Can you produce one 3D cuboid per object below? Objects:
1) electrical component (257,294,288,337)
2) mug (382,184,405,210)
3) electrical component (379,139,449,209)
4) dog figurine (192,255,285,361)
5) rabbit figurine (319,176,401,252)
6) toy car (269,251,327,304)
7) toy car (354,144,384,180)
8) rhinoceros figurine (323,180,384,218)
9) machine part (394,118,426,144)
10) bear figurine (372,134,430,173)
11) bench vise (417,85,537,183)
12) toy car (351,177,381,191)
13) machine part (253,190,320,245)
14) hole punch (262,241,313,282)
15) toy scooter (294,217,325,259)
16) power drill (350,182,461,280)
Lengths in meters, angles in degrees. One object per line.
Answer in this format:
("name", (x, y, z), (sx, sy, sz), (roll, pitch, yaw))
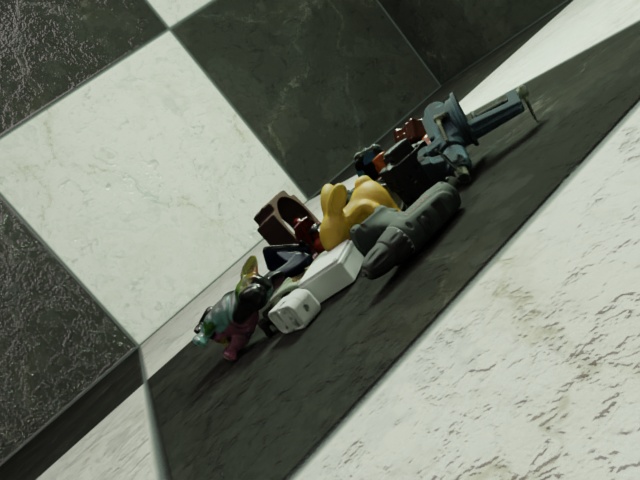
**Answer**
("electrical component", (-0.077, 0.152, 1.094), (0.078, 0.045, 0.102), (12, 48, 43))
("mug", (0.149, -0.087, 1.259), (0.109, 0.080, 0.107), (-29, 2, 17))
("electrical component", (0.199, -0.149, 1.170), (0.115, 0.134, 0.058), (-43, 11, -16))
("dog figurine", (-0.169, 0.137, 1.150), (0.219, 0.108, 0.191), (-56, 11, 2))
("rabbit figurine", (0.067, -0.048, 1.125), (0.173, 0.162, 0.122), (-38, 18, -14))
("toy car", (-0.024, 0.082, 1.170), (0.202, 0.056, 0.073), (-39, 8, 9))
("toy car", (0.149, -0.197, 1.495), (0.109, 0.161, 0.103), (-29, 31, 7))
("rhinoceros figurine", (0.095, -0.085, 1.371), (0.190, 0.112, 0.073), (-27, 15, 26))
("machine part", (0.280, -0.267, 1.408), (0.179, 0.056, 0.179), (-8, -14, -2))
("bear figurine", (0.243, -0.206, 1.316), (0.196, 0.132, 0.120), (-44, -11, 8))
("bench vise", (0.305, -0.224, 1.070), (0.241, 0.128, 0.224), (-27, 35, 20))
("toy car", (0.170, -0.146, 1.439), (0.202, 0.089, 0.053), (-39, 12, 13))
("machine part", (-0.088, -0.036, 1.588), (0.087, 0.201, 0.201), (-39, 8, 26))
("hole punch", (-0.070, 0.071, 1.249), (0.116, 0.142, 0.092), (-7, 55, 1))
("toy scooter", (-0.003, -0.004, 1.274), (0.075, 0.135, 0.184), (-41, 9, -21))
("power drill", (0.125, -0.013, 0.947), (0.232, 0.086, 0.207), (-40, 4, -15))
